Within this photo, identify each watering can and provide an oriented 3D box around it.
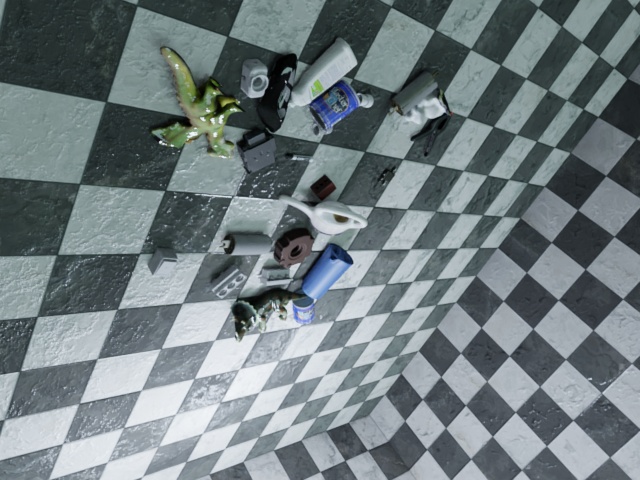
[{"bbox_3d":[0.006,-0.098,1.955,0.347,0.105,0.222,15,-15,-6],"label":"watering can"}]

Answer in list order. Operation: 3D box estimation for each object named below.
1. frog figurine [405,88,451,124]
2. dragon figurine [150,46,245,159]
[{"bbox_3d":[0.403,-0.507,1.970,0.158,0.124,0.137,-16,-13,28],"label":"frog figurine"},{"bbox_3d":[-0.350,-0.334,1.390,0.241,0.124,0.405,-41,-34,13],"label":"dragon figurine"}]
